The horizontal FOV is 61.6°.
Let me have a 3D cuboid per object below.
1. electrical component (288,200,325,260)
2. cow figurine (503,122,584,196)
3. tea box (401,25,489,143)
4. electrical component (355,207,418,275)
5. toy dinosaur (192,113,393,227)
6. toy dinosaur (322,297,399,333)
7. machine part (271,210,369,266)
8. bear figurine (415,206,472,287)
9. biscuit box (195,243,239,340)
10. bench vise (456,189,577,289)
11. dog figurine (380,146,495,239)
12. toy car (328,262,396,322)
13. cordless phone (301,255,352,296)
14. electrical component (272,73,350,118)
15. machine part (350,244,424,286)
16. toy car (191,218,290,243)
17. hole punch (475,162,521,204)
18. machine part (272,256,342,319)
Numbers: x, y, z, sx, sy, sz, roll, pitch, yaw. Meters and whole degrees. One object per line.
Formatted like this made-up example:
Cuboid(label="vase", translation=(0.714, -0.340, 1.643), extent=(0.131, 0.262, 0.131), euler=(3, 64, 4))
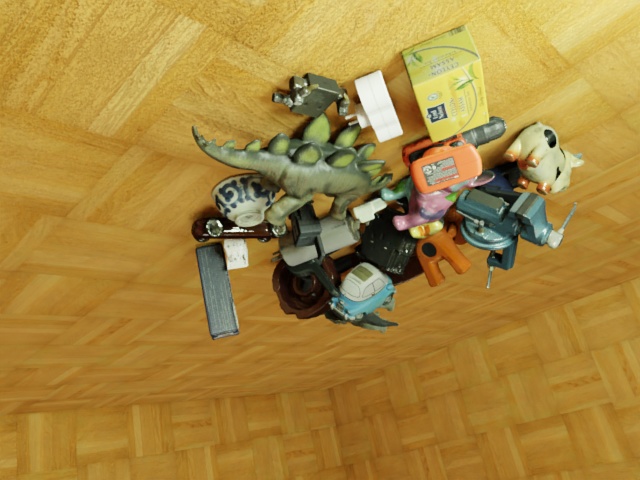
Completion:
Cuboid(label="electrical component", translation=(-0.027, -0.014, 1.098), extent=(0.048, 0.119, 0.074), euler=(-7, 159, -16))
Cuboid(label="cow figurine", translation=(0.443, -0.156, 1.052), extent=(0.127, 0.086, 0.194), euler=(-55, 135, -4))
Cuboid(label="tea box", translation=(0.189, -0.223, 0.795), extent=(0.098, 0.068, 0.169), euler=(-20, 157, 16))
Cuboid(label="electrical component", translation=(0.154, -0.003, 1.205), extent=(0.115, 0.134, 0.058), euler=(25, -171, 39))
Cuboid(label="toy dinosaur", translation=(-0.022, -0.119, 0.889), extent=(0.471, 0.105, 0.198), euler=(-5, 150, -42))
Cuboid(label="toy dinosaur", translation=(0.087, 0.177, 1.456), extent=(0.192, 0.131, 0.405), euler=(6, 174, -4))
Cuboid(label="machine part", translation=(-0.002, -0.004, 1.192), extent=(0.243, 0.079, 0.079), euler=(-22, 156, 18))
Cuboid(label="bear figurine", translation=(0.302, 0.003, 1.242), extent=(0.120, 0.132, 0.196), euler=(-35, 177, 42))
Cuboid(label="biscuit box", translation=(-0.223, 0.110, 1.169), extent=(0.063, 0.202, 0.059), euler=(-10, 160, -10))
Cuboid(label="bench vise", translation=(0.388, -0.009, 1.116), extent=(0.224, 0.129, 0.240), euler=(17, 145, 25))
Cuboid(label="dog figurine", translation=(0.245, -0.098, 1.073), extent=(0.219, 0.108, 0.191), euler=(-31, 151, 30))
Cuboid(label="toy car", translation=(0.096, 0.104, 1.219), extent=(0.162, 0.109, 0.102), euler=(-29, 137, -31))
Cuboid(label="cordless phone", translation=(0.026, 0.075, 1.415), extent=(0.184, 0.089, 0.146), euler=(-29, 154, 9))
Cuboid(label="electrical component", translation=(-0.007, -0.202, 0.766), extent=(0.102, 0.045, 0.078), euler=(8, 148, -40))
Cuboid(label="machine part", translation=(0.196, 0.046, 1.377), extent=(0.201, 0.087, 0.201), euler=(-29, 155, 18))
Cuboid(label="toy car", translation=(-0.160, -0.023, 1.089), extent=(0.202, 0.053, 0.089), euler=(-1, 170, -29))
Cuboid(label="hole punch", translation=(0.396, -0.114, 1.165), extent=(0.116, 0.092, 0.142), euler=(7, 165, 18))
Cuboid(label="machine part", translation=(-0.031, 0.105, 1.309), extent=(0.179, 0.179, 0.056), euler=(-24, 158, 25))
